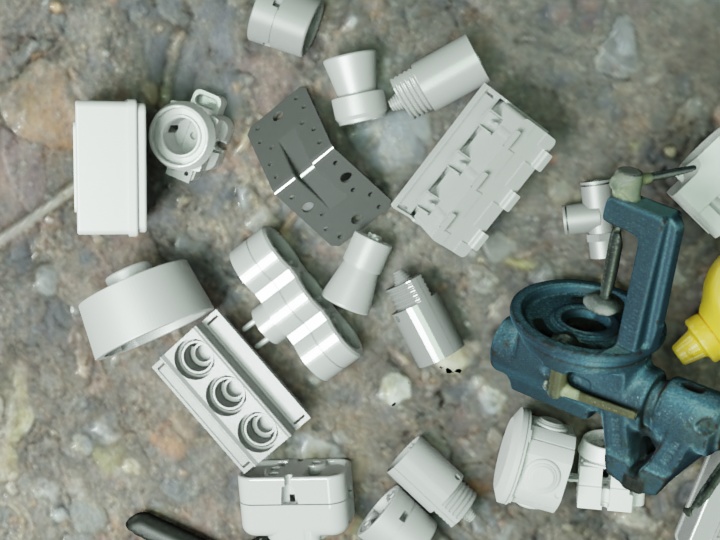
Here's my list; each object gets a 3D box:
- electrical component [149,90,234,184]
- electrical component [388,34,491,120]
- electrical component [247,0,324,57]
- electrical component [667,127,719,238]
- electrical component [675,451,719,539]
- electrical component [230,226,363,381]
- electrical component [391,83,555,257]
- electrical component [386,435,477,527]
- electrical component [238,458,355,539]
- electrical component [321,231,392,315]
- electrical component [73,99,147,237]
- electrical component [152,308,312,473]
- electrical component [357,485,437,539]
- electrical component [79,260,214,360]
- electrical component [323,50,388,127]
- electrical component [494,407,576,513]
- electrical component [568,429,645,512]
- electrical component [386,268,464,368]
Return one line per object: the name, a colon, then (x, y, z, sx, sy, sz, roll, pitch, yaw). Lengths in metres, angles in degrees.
electrical component: (-0.145, -0.113, 0.910, 0.058, 0.057, 0.078, 23, 101, 6)
electrical component: (0.060, -0.153, 0.875, 0.081, 0.043, 0.043, -28, 92, 12)
electrical component: (-0.060, -0.207, 0.884, 0.047, 0.055, 0.055, 22, 101, 2)
electrical component: (0.289, -0.078, 0.841, 0.056, 0.050, 0.089, 45, 103, 1)
electrical component: (0.327, 0.195, 0.869, 0.109, 0.056, 0.108, 20, 101, 7)
electrical component: (-0.067, 0.038, 0.920, 0.074, 0.052, 0.138, -37, 90, 13)
electrical component: (0.095, -0.076, 0.863, 0.079, 0.063, 0.121, 29, 105, -36)
electrical component: (0.067, 0.185, 0.921, 0.081, 0.043, 0.043, 43, 103, 2)
electrical component: (-0.055, 0.201, 0.939, 0.095, 0.054, 0.059, -3, 97, 11)
electrical component: (0.000, 0.000, 0.909, 0.044, 0.044, 0.065, 25, 96, 6)
electrical component: (-0.209, -0.087, 0.895, 0.056, 0.109, 0.108, -1, 98, -14)
electrical component: (-0.108, 0.102, 0.930, 0.079, 0.063, 0.121, -41, 89, 13)
electrical component: (0.033, 0.222, 0.927, 0.047, 0.055, 0.055, 41, 102, -1)
electrical component: (-0.186, 0.027, 0.914, 0.108, 0.108, 0.060, -25, 87, 12)
electrical component: (-0.003, -0.150, 0.886, 0.045, 0.045, 0.055, -11, 96, 11)
electrical component: (0.143, 0.157, 0.886, 0.051, 0.080, 0.080, 15, 100, 3)
electrical component: (0.204, 0.166, 0.893, 0.066, 0.048, 0.055, 3, 106, 10)
electrical component: (0.050, 0.036, 0.903, 0.043, 0.043, 0.081, -27, 92, 13)
